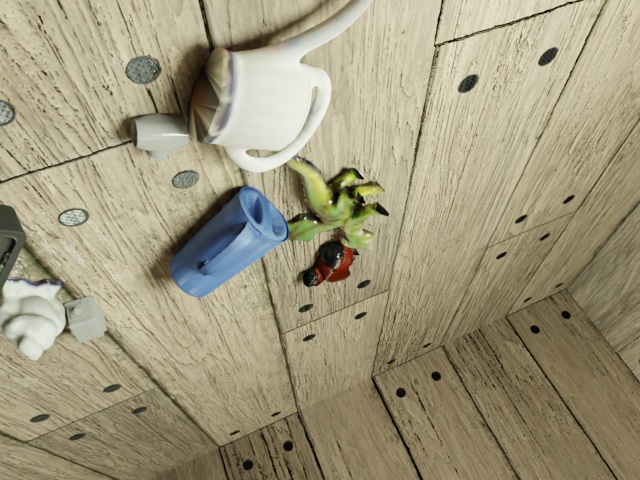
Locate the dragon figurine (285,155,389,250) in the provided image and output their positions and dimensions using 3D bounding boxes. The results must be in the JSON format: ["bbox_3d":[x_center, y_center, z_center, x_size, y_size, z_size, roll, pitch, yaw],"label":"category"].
[{"bbox_3d":[0.003,-0.057,1.133,0.239,0.125,0.407,-36,141,31],"label":"dragon figurine"}]

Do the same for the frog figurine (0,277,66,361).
[{"bbox_3d":[-0.532,0.157,0.943,0.122,0.162,0.135,-31,150,9],"label":"frog figurine"}]

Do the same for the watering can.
[{"bbox_3d":[-0.071,-0.239,0.775,0.225,0.106,0.340,-2,137,-37],"label":"watering can"}]
